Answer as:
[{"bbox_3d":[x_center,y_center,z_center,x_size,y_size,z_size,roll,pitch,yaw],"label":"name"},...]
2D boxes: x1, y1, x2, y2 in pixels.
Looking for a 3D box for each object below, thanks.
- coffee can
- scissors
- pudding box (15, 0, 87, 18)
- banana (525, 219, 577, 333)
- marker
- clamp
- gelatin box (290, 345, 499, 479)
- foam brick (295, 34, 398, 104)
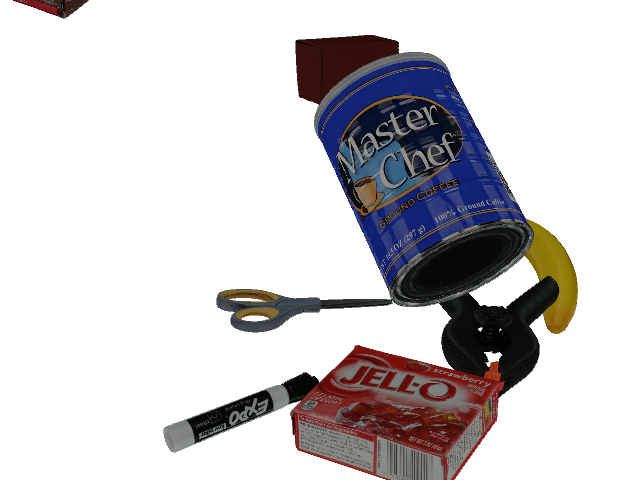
[{"bbox_3d":[0.067,-0.041,0.721,0.102,0.140,0.103,-19,-25,-9],"label":"coffee can"},{"bbox_3d":[-0.017,0.080,1.194,0.201,0.016,0.096,5,23,-1],"label":"scissors"},{"bbox_3d":[-0.203,-0.215,0.799,0.090,0.039,0.113,21,38,7],"label":"pudding box"},{"bbox_3d":[0.227,0.026,1.120,0.069,0.037,0.198,-29,38,-1],"label":"banana"},{"bbox_3d":[-0.053,0.120,0.759,0.120,0.020,0.020,-18,9,-28],"label":"marker"},{"bbox_3d":[0.151,0.071,0.891,0.120,0.039,0.171,-2,33,0],"label":"clamp"},{"bbox_3d":[0.040,0.092,0.567,0.089,0.030,0.073,13,30,28],"label":"gelatin box"},{"bbox_3d":[0.024,-0.150,0.934,0.078,0.051,0.053,-8,20,-23],"label":"foam brick"}]
